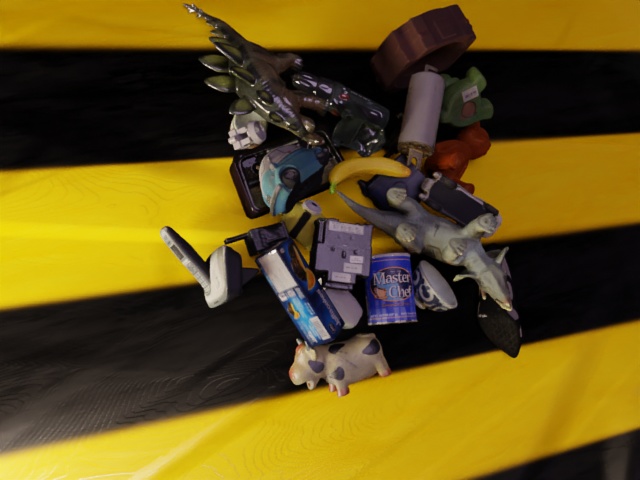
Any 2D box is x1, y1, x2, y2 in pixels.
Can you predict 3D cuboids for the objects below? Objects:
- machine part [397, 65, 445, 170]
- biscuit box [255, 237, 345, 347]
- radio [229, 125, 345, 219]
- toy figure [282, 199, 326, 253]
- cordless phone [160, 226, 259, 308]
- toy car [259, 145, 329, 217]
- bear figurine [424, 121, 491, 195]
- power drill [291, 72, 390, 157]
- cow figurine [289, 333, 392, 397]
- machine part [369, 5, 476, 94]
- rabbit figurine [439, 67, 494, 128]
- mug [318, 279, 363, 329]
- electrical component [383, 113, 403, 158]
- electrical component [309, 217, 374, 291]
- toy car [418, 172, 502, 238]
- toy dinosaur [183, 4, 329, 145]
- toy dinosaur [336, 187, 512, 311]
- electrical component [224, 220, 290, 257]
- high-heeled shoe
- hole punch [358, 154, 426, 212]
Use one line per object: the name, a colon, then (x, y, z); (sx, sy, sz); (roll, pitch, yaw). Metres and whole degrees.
machine part: (0.214, -0.263, 1.133); (0.079, 0.079, 0.243); (16, 75, -14)
biscuit box: (-0.035, 0.099, 0.999); (0.202, 0.059, 0.063); (58, 33, -8)
radio: (-0.066, -0.144, 1.116); (0.230, 0.073, 0.131); (-23, 88, -22)
toy figure: (-0.002, -0.003, 1.105); (0.089, 0.082, 0.180); (-39, 95, -18)
cordless phone: (-0.215, 0.032, 0.991); (0.184, 0.146, 0.089); (47, 62, -7)
toy car: (-0.061, -0.131, 1.025); (0.103, 0.109, 0.162); (39, 60, 12)
bear figurine: (0.338, -0.193, 1.233); (0.196, 0.132, 0.120); (-35, 119, -17)
power drill: (0.049, -0.266, 1.136); (0.232, 0.207, 0.086); (18, 117, -21)
cow figurine: (0.032, 0.238, 1.064); (0.195, 0.085, 0.127); (-17, 90, -18)
machine part: (0.225, -0.423, 1.199); (0.201, 0.201, 0.087); (-25, 84, -20)
rabbit figurine: (0.295, -0.321, 1.244); (0.159, 0.170, 0.121); (-35, 125, 7)
mug: (0.029, 0.140, 1.084); (0.107, 0.081, 0.109); (37, 57, -15)
electrical component: (0.169, -0.234, 1.200); (0.045, 0.102, 0.078); (31, 46, -11)
electrical component: (0.039, 0.029, 1.039); (0.115, 0.058, 0.134); (10, 79, -10)
toy car: (0.301, -0.073, 1.151); (0.201, 0.056, 0.073); (30, 102, -14)
toy dinosaur: (-0.130, -0.335, 1.074); (0.198, 0.105, 0.472); (-3, 46, -42)
toy dinosaur: (0.231, -0.004, 1.115); (0.405, 0.192, 0.131); (27, 73, 19)
electrical component: (-0.126, 0.003, 1.066); (0.119, 0.075, 0.047); (-18, 85, -24)
high-heeled shoe: (0.417, 0.133, 1.234); (0.145, 0.086, 0.248); (-40, 113, -50)
hole punch: (0.172, -0.114, 1.181); (0.142, 0.092, 0.116); (45, 73, -9)
